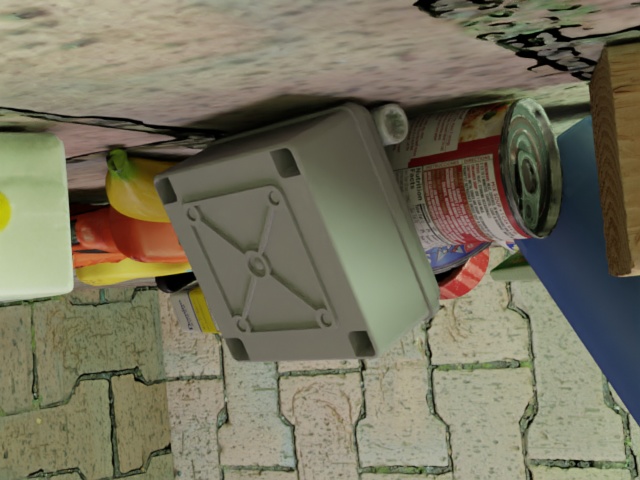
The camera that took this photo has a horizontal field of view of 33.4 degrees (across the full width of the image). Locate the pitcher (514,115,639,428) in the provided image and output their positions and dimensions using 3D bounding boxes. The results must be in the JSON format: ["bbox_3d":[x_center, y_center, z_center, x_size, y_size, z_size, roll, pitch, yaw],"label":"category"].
[{"bbox_3d":[0.206,0.039,0.523,0.149,0.243,0.145,-21,146,-17],"label":"pitcher"}]

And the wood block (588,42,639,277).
[{"bbox_3d":[0.221,-0.039,0.429,0.206,0.091,0.090,-6,177,10],"label":"wood block"}]

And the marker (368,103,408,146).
[{"bbox_3d":[-0.006,-0.048,0.536,0.020,0.020,0.121,-2,176,-43],"label":"marker"}]

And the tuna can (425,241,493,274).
[{"bbox_3d":[0.064,-0.020,0.615,0.086,0.033,0.086,-21,-147,14],"label":"tuna can"}]

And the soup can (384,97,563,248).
[{"bbox_3d":[0.061,-0.030,0.534,0.102,0.068,0.068,-7,177,34],"label":"soup can"}]

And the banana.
[{"bbox_3d":[-0.047,-0.030,0.626,0.197,0.037,0.070,-3,178,-37],"label":"banana"}]

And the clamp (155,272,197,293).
[{"bbox_3d":[-0.087,0.006,1.000,0.164,0.036,0.210,-21,-173,-15],"label":"clamp"}]

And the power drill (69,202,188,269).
[{"bbox_3d":[-0.157,-0.007,0.705,0.188,0.057,0.184,-4,-178,40],"label":"power drill"}]

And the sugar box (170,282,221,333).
[{"bbox_3d":[-0.060,0.045,0.916,0.093,0.048,0.176,-22,-173,-24],"label":"sugar box"}]

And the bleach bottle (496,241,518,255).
[{"bbox_3d":[0.196,-0.022,1.006,0.103,0.068,0.250,-4,175,24],"label":"bleach bottle"}]

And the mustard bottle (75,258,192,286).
[{"bbox_3d":[-0.095,-0.002,0.857,0.192,0.058,0.096,-6,-173,17],"label":"mustard bottle"}]

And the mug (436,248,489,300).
[{"bbox_3d":[0.090,0.005,0.940,0.117,0.093,0.081,13,174,25],"label":"mug"}]
